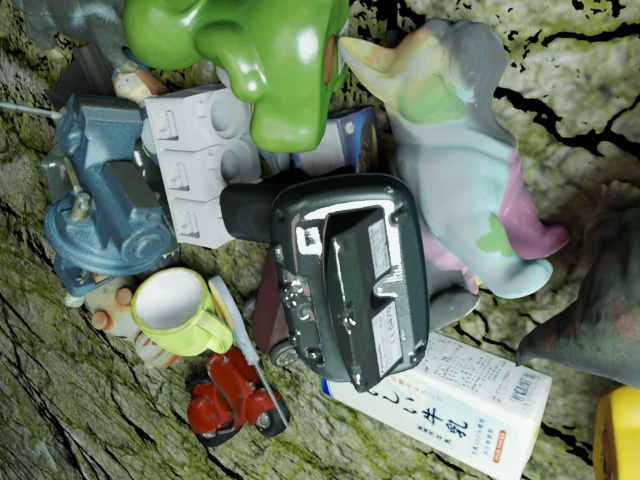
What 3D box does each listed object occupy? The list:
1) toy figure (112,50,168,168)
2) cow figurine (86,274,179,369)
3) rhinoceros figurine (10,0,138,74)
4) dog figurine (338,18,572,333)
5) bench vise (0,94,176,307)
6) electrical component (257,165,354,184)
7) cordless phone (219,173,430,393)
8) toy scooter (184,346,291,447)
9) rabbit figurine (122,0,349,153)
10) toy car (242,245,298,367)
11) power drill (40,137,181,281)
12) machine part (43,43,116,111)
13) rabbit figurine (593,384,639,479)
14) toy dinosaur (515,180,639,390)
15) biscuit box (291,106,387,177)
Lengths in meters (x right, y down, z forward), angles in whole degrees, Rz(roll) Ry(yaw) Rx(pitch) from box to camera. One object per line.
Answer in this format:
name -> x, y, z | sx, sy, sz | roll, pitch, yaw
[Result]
toy figure -> -0.186, -0.144, 0.602 | 0.154, 0.064, 0.058 | 59, 170, -5
cow figurine -> -0.263, 0.109, 0.762 | 0.195, 0.085, 0.127 | 37, 172, 32
rhinoceros figurine -> -0.210, -0.235, 0.540 | 0.190, 0.073, 0.112 | 7, 139, 9
dog figurine -> 0.080, -0.054, 0.415 | 0.191, 0.108, 0.219 | -35, 85, 45
bench vise -> -0.251, -0.028, 0.582 | 0.224, 0.129, 0.240 | 44, 124, 17
electrical component -> -0.001, -0.001, 0.454 | 0.075, 0.048, 0.119 | 4, 113, 35
cordless phone -> -0.014, 0.024, 0.405 | 0.184, 0.089, 0.146 | 9, 117, 45
toy scooter -> -0.129, 0.205, 0.728 | 0.184, 0.075, 0.135 | -24, 97, 39
rabbit figurine -> -0.072, -0.152, 0.390 | 0.170, 0.121, 0.159 | 12, 154, 10
toy car -> -0.037, 0.049, 0.586 | 0.089, 0.053, 0.202 | 52, 137, 40
power drill -> -0.271, -0.035, 0.708 | 0.208, 0.086, 0.231 | 24, 124, 31
machine part -> -0.291, -0.191, 0.669 | 0.139, 0.039, 0.084 | -15, 108, 39
rabbit figurine -> 0.291, 0.149, 0.372 | 0.173, 0.122, 0.162 | 4, 106, 21
toy dinosaur -> 0.210, 0.008, 0.286 | 0.131, 0.192, 0.404 | 37, 129, 19
biscuit box -> 0.032, -0.016, 0.497 | 0.059, 0.063, 0.202 | 0, 113, 36
